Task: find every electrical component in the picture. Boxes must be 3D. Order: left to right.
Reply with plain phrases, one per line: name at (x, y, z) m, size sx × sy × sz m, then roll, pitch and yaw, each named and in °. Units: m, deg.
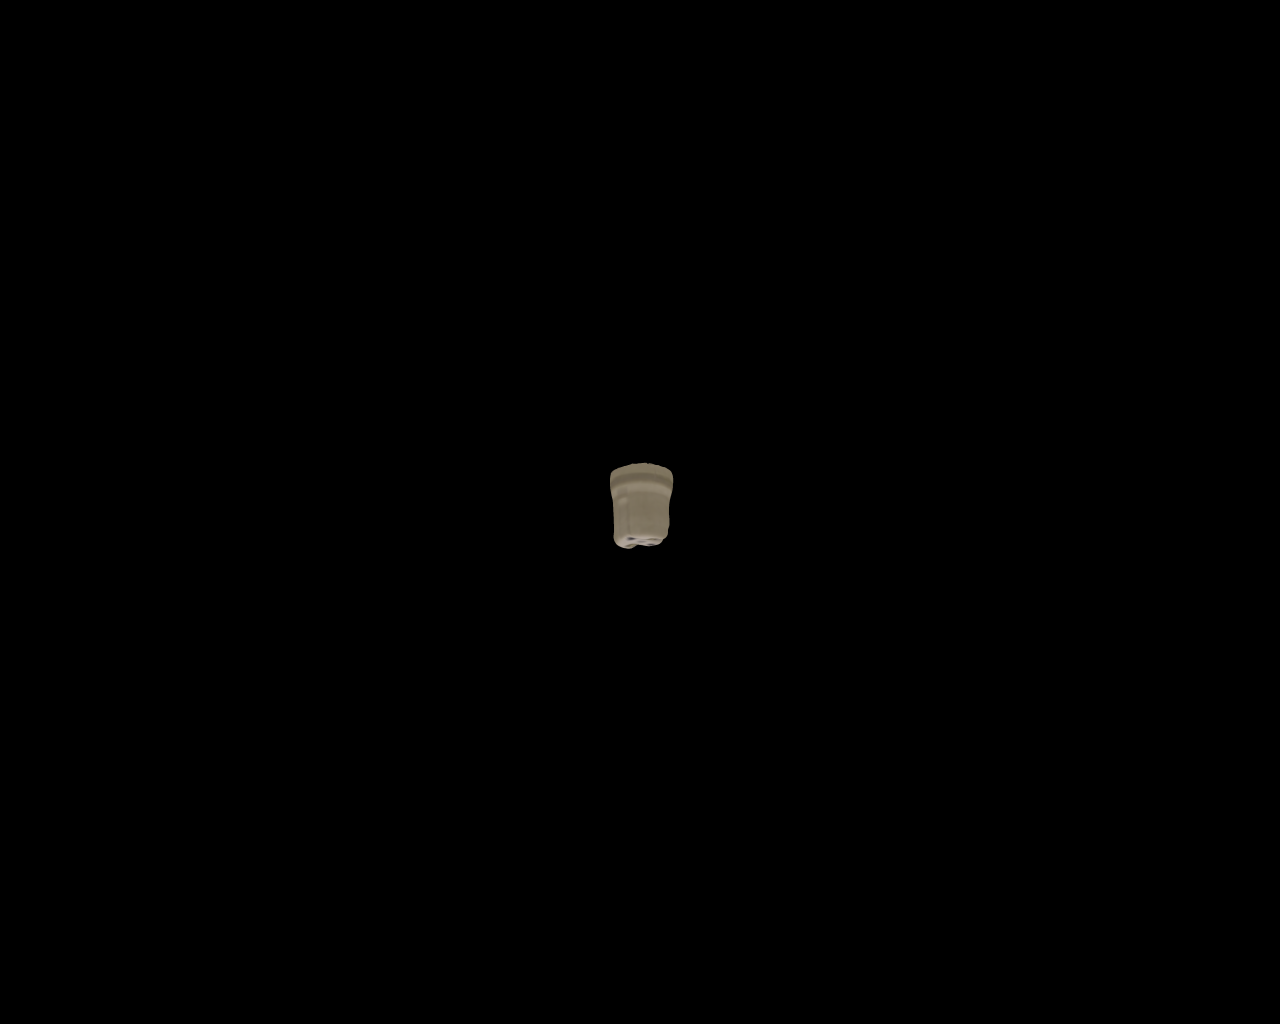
electrical component at (0.001, -0.003, 0.650) m, size 0.040 × 0.046 × 0.040 m, roll 0°, pitch -21°, yaw 0°
